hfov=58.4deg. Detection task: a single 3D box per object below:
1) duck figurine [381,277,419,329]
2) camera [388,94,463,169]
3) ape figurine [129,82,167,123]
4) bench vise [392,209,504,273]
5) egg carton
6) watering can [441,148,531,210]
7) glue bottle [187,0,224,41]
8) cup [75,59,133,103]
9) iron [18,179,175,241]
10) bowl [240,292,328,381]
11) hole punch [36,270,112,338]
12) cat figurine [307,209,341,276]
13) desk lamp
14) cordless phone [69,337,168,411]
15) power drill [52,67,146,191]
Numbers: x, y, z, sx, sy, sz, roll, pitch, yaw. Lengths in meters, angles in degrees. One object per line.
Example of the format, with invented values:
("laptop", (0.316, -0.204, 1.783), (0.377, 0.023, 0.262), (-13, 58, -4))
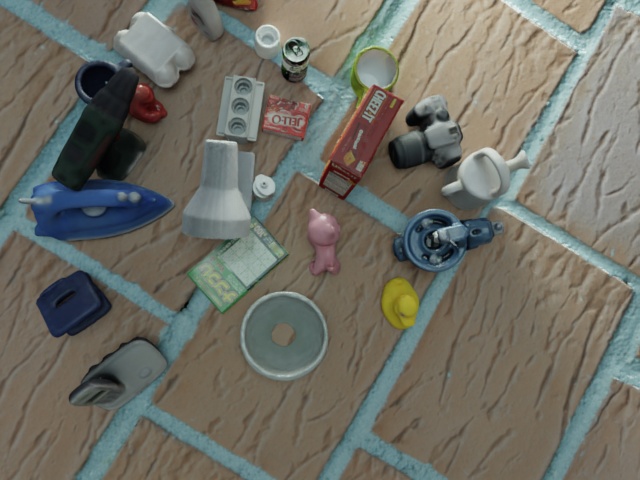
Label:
("duck figurine", (0.165, 0.125, 1.129), (0.077, 0.086, 0.104), (-8, 85, -7))
("camera", (0.208, -0.210, 1.163), (0.137, 0.100, 0.143), (-19, 86, -8))
("ape figurine", (-0.343, -0.273, 1.115), (0.076, 0.092, 0.078), (-2, 84, -6))
("bench vise", (0.253, -0.019, 1.087), (0.207, 0.219, 0.121), (-29, 87, -8))
("egg carton", (-0.328, -0.378, 1.140), (0.150, 0.069, 0.107), (38, 81, -1))
("watering can", (0.324, -0.128, 1.119), (0.173, 0.194, 0.101), (-43, 89, -9))
("glue bottle", (-0.227, -0.454, 1.107), (0.078, 0.173, 0.037), (42, 81, 0))
("cup", (-0.405, -0.298, 1.110), (0.118, 0.095, 0.092), (-43, 89, -9))
("iron", (-0.410, -0.069, 1.061), (0.258, 0.141, 0.119), (-6, 84, -7))
("bowl", (-0.070, 0.183, 1.103), (0.167, 0.074, 0.167), (1, 84, -6))
("hole punch", (-0.462, 0.118, 1.060), (0.109, 0.091, 0.101), (-37, 89, -9))
("cat figurine", (0.010, 0.004, 1.110), (0.067, 0.117, 0.128), (-7, 84, -6))
("desk lamp", (-0.181, -0.091, 1.051), (0.118, 0.213, 0.203), (4, 83, -5))
("cordless phone", (-0.357, 0.241, 1.010), (0.148, 0.185, 0.094), (-42, 89, -9))
("power drill", (-0.386, -0.187, 1.042), (0.075, 0.208, 0.230), (31, 81, -1))
